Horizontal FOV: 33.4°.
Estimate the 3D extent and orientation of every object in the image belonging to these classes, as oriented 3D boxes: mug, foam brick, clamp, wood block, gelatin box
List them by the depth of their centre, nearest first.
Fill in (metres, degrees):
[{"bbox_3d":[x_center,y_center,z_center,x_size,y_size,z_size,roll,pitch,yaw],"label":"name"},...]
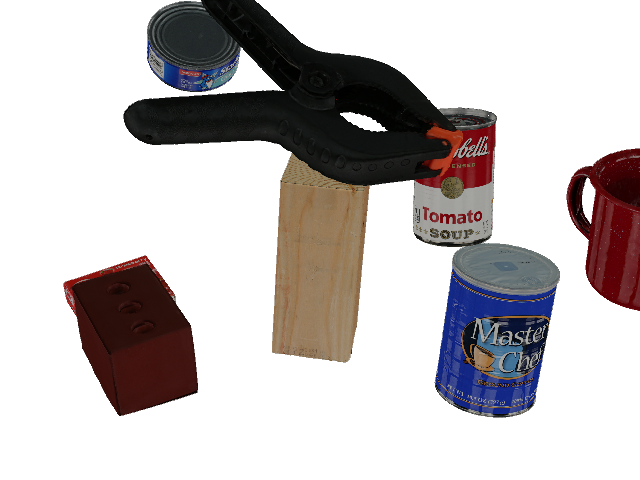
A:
[{"bbox_3d":[-0.014,-0.068,0.559,0.171,0.120,0.039,26,-29,8],"label":"clamp"},{"bbox_3d":[-0.116,0.061,0.662,0.052,0.051,0.078,-16,37,-24],"label":"foam brick"},{"bbox_3d":[0.216,-0.010,0.726,0.093,0.081,0.117,-26,40,-34],"label":"mug"},{"bbox_3d":[-0.194,0.055,1.031,0.089,0.030,0.073,-18,39,-24],"label":"gelatin box"},{"bbox_3d":[0.001,0.019,1.170,0.090,0.206,0.090,7,25,5],"label":"wood block"}]

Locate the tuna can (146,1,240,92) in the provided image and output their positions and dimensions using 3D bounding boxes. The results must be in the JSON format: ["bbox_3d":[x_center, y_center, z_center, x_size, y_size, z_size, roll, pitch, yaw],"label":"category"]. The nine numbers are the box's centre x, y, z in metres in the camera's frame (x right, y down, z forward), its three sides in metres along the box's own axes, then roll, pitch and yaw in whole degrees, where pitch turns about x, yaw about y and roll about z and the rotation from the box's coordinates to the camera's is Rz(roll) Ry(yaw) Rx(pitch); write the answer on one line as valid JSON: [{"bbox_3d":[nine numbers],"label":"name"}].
[{"bbox_3d":[-0.115,-0.176,0.971,0.086,0.086,0.034,0,-35,-11],"label":"tuna can"}]

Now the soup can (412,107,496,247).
[{"bbox_3d":[0.110,-0.053,0.883,0.068,0.102,0.068,-1,19,0],"label":"soup can"}]

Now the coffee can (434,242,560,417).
[{"bbox_3d":[0.172,0.087,1.047,0.103,0.140,0.103,4,24,-2],"label":"coffee can"}]
